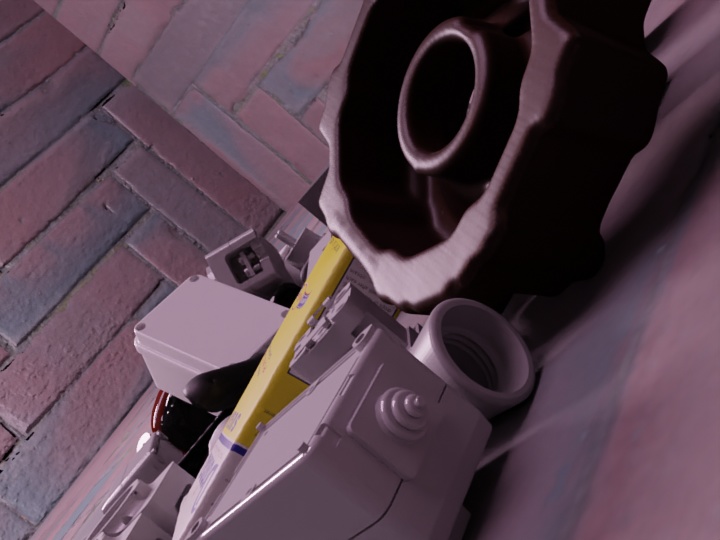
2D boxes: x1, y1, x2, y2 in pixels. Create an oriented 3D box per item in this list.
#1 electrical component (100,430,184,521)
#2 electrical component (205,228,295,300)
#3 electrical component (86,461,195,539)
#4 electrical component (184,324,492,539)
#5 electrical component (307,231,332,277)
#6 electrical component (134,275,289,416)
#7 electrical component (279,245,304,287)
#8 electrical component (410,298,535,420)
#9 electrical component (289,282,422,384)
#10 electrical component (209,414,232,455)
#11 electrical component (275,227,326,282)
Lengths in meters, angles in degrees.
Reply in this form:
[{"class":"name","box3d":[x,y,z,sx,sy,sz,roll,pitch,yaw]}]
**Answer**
[{"class":"electrical component","box3d":[-0.140,0.159,0.754,0.061,0.062,0.096,-50,7,-5]},{"class":"electrical component","box3d":[-0.096,0.007,0.935,0.056,0.050,0.089,-30,-15,3]},{"class":"electrical component","box3d":[-0.162,0.208,0.640,0.186,0.060,0.105,-47,7,22]},{"class":"electrical component","box3d":[-0.001,0.069,0.350,0.096,0.061,0.061,-44,9,41]},{"class":"electrical component","box3d":[0.000,0.000,0.721,0.061,0.061,0.096,-47,7,16]},{"class":"electrical component","box3d":[-0.100,0.058,0.788,0.113,0.057,0.078,19,49,34]},{"class":"electrical component","box3d":[-0.070,0.026,1.025,0.061,0.062,0.096,-48,7,16]},{"class":"electrical component","box3d":[0.027,0.046,0.391,0.065,0.044,0.044,-50,5,39]},{"class":"electrical component","box3d":[0.005,0.041,0.462,0.042,0.064,0.081,-49,6,8]},{"class":"electrical component","box3d":[-0.068,0.111,0.635,0.048,0.048,0.062,-53,0,-22]},{"class":"electrical component","box3d":[-0.042,-0.014,0.990,0.044,0.079,0.077,-58,5,12]}]
